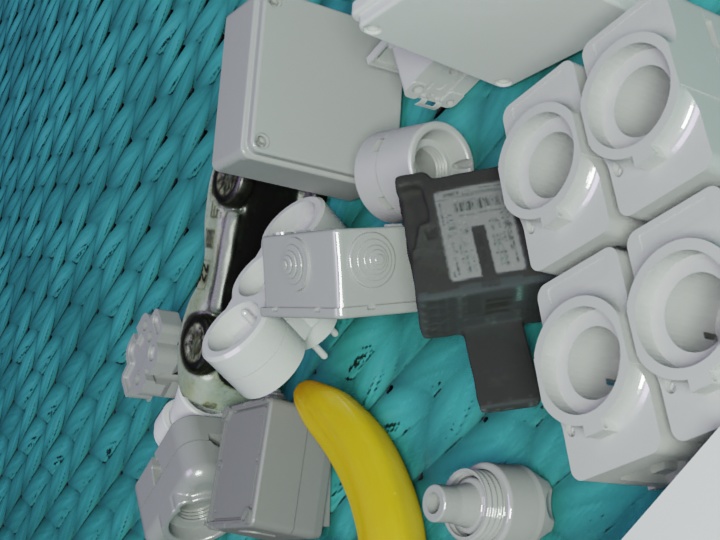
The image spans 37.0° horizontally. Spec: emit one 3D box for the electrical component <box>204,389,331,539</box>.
[{"bbox_3d":[-0.053,0.124,0.695,0.062,0.061,0.096,-21,56,53],"label":"electrical component"}]

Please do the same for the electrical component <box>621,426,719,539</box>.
[{"bbox_3d":[0.133,0.143,0.398,0.150,0.062,0.089,-59,38,27],"label":"electrical component"}]

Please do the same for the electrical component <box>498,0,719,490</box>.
[{"bbox_3d":[0.125,-0.012,0.460,0.105,0.060,0.186,-37,51,46],"label":"electrical component"}]

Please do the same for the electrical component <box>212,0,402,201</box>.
[{"bbox_3d":[-0.031,-0.108,0.683,0.056,0.109,0.108,-14,69,57],"label":"electrical component"}]

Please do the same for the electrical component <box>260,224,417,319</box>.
[{"bbox_3d":[0.000,0.000,0.613,0.100,0.100,0.048,-2,91,56],"label":"electrical component"}]

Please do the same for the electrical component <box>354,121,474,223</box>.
[{"bbox_3d":[0.032,-0.057,0.621,0.047,0.055,0.055,-8,74,52],"label":"electrical component"}]

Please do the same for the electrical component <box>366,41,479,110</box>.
[{"bbox_3d":[0.045,-0.134,0.636,0.081,0.042,0.063,-43,49,43],"label":"electrical component"}]

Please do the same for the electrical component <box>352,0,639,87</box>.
[{"bbox_3d":[0.070,-0.148,0.543,0.109,0.109,0.056,-20,62,53],"label":"electrical component"}]

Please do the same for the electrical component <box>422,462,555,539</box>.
[{"bbox_3d":[0.060,0.114,0.519,0.043,0.062,0.043,-23,61,52],"label":"electrical component"}]

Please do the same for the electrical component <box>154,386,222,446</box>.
[{"bbox_3d":[-0.128,0.112,0.820,0.055,0.045,0.045,-54,40,33],"label":"electrical component"}]

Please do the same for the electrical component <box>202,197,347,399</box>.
[{"bbox_3d":[-0.040,0.026,0.687,0.052,0.073,0.138,-11,41,41],"label":"electrical component"}]

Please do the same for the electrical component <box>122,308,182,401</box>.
[{"bbox_3d":[-0.147,0.070,0.850,0.078,0.057,0.058,-59,38,28],"label":"electrical component"}]

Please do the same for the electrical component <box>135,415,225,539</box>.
[{"bbox_3d":[-0.122,0.160,0.788,0.095,0.054,0.059,-57,39,30],"label":"electrical component"}]
